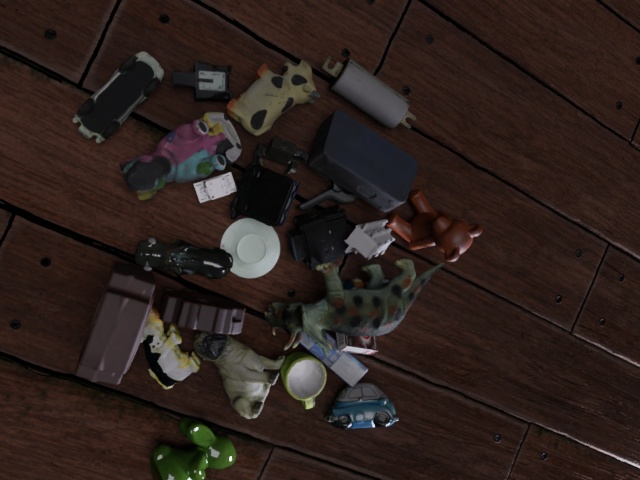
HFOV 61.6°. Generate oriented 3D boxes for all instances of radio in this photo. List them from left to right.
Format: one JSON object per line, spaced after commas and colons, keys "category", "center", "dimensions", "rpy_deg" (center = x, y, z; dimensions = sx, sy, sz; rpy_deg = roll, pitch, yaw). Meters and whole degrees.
{"category": "radio", "center": [0.096, -0.166, 1.164], "dimensions": [0.229, 0.073, 0.131], "rpy_deg": [29, 61, -17]}

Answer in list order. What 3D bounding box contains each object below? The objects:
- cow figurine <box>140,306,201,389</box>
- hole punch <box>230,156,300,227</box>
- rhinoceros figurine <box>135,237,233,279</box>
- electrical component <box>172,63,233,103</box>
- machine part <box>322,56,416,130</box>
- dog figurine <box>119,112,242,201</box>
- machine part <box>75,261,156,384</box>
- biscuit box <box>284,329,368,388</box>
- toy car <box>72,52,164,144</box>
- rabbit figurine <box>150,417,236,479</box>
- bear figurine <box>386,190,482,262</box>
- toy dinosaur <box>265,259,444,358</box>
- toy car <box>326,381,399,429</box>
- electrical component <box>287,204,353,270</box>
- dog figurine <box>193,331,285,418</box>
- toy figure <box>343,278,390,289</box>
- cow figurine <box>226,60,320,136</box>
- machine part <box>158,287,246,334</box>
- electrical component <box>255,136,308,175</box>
{"category": "cow figurine", "center": [-0.326, 0.219, 1.097], "dimensions": [0.098, 0.068, 0.167], "rpy_deg": [-34, 103, -5]}
{"category": "hole punch", "center": [-0.111, -0.093, 1.130], "dimensions": [0.116, 0.092, 0.142], "rpy_deg": [24, 98, 11]}
{"category": "rhinoceros figurine", "center": [-0.271, 0.041, 1.073], "dimensions": [0.190, 0.112, 0.073], "rpy_deg": [12, 94, -26]}
{"category": "electrical component", "center": [-0.237, -0.315, 1.081], "dimensions": [0.119, 0.048, 0.074], "rpy_deg": [-5, 96, -16]}
{"category": "machine part", "center": [0.109, -0.317, 1.175], "dimensions": [0.243, 0.079, 0.079], "rpy_deg": [29, 86, -19]}
{"category": "dog figurine", "center": [-0.283, -0.159, 1.060], "dimensions": [0.219, 0.191, 0.108], "rpy_deg": [-20, 107, 20]}
{"category": "machine part", "center": [-0.377, 0.150, 1.001], "dimensions": [0.087, 0.201, 0.201], "rpy_deg": [22, 88, -21]}
{"category": "biscuit box", "center": [0.013, 0.244, 1.207], "dimensions": [0.202, 0.063, 0.059], "rpy_deg": [43, 82, -16]}
{"category": "toy car", "center": [-0.386, -0.274, 1.035], "dimensions": [0.073, 0.056, 0.201], "rpy_deg": [44, 83, -23]}
{"category": "rabbit figurine", "center": [-0.265, 0.454, 1.131], "dimensions": [0.170, 0.121, 0.159], "rpy_deg": [-15, 93, -34]}
{"category": "bear figurine", "center": [0.250, -0.029, 1.185], "dimensions": [0.120, 0.196, 0.132], "rpy_deg": [-46, 105, -5]}
{"category": "toy dinosaur", "center": [0.093, 0.139, 1.125], "dimensions": [0.405, 0.131, 0.192], "rpy_deg": [-2, 85, -14]}
{"category": "toy car", "center": [0.095, 0.378, 1.234], "dimensions": [0.162, 0.109, 0.103], "rpy_deg": [1, 72, -6]}
{"category": "electrical component", "center": [-0.002, -0.004, 1.166], "dimensions": [0.134, 0.058, 0.114], "rpy_deg": [-20, 116, -15]}
{"category": "dog figurine", "center": [-0.192, 0.280, 1.137], "dimensions": [0.191, 0.121, 0.172], "rpy_deg": [25, 96, -1]}
{"category": "toy figure", "center": [0.110, 0.116, 1.226], "dimensions": [0.154, 0.064, 0.058], "rpy_deg": [7, 58, -14]}
{"category": "cow figurine", "center": [-0.087, -0.296, 1.112], "dimensions": [0.127, 0.085, 0.195], "rpy_deg": [43, 80, -11]}
{"category": "machine part", "center": [-0.233, 0.139, 1.065], "dimensions": [0.179, 0.179, 0.056], "rpy_deg": [13, 89, -18]}
{"category": "electrical component", "center": [-0.085, -0.176, 1.135], "dimensions": [0.102, 0.078, 0.045], "rpy_deg": [21, 68, -21]}
